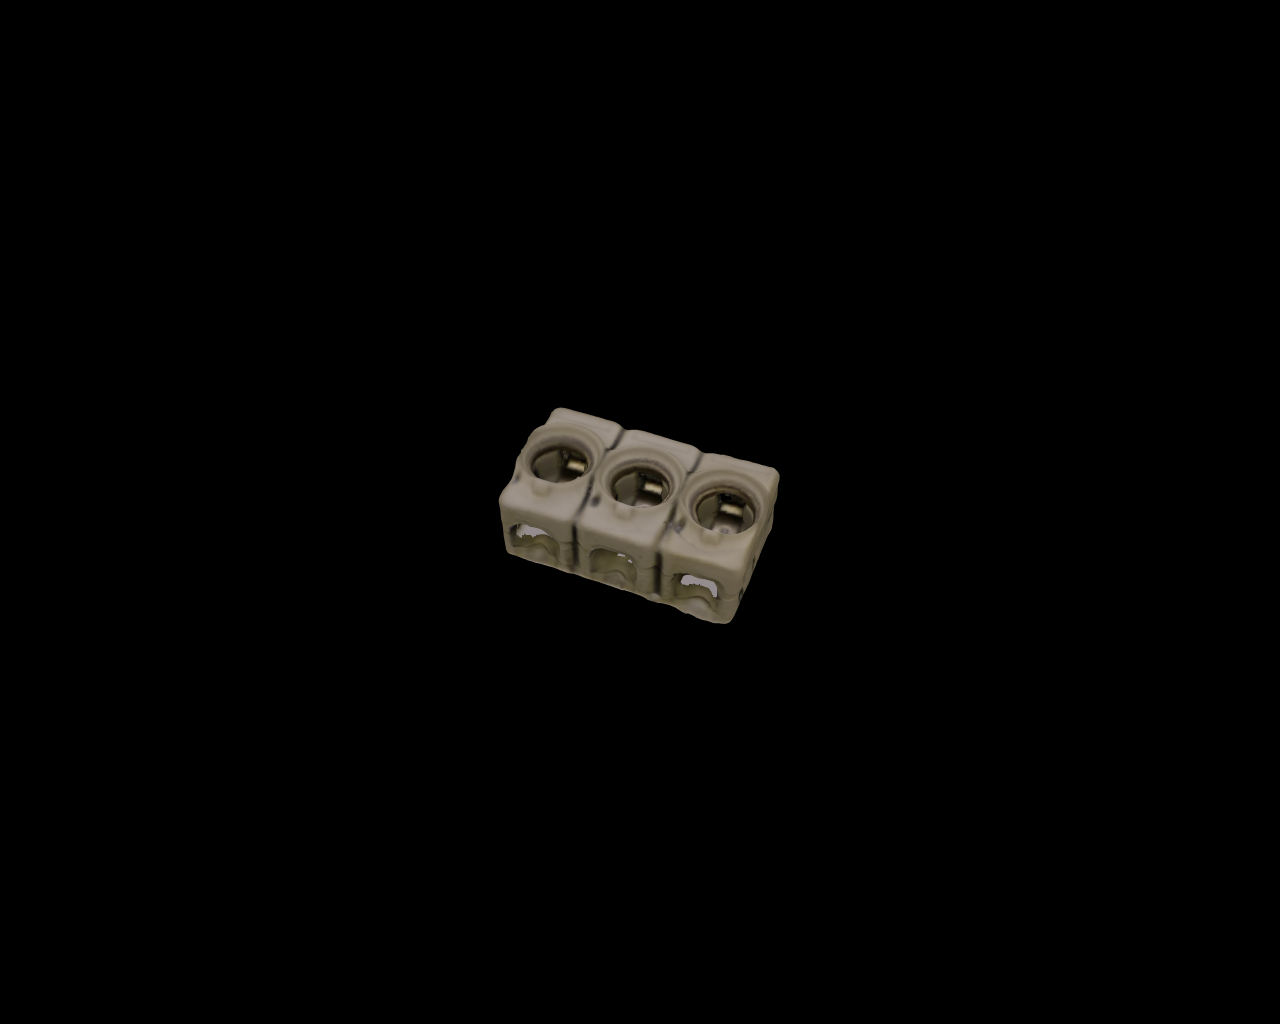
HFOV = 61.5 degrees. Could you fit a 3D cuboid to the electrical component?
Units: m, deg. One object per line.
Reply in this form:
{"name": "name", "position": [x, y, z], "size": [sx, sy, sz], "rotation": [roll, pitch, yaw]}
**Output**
{"name": "electrical component", "position": [0.001, -0.003, 0.650], "size": [0.150, 0.090, 0.061], "rotation": [17, -39, 14]}
